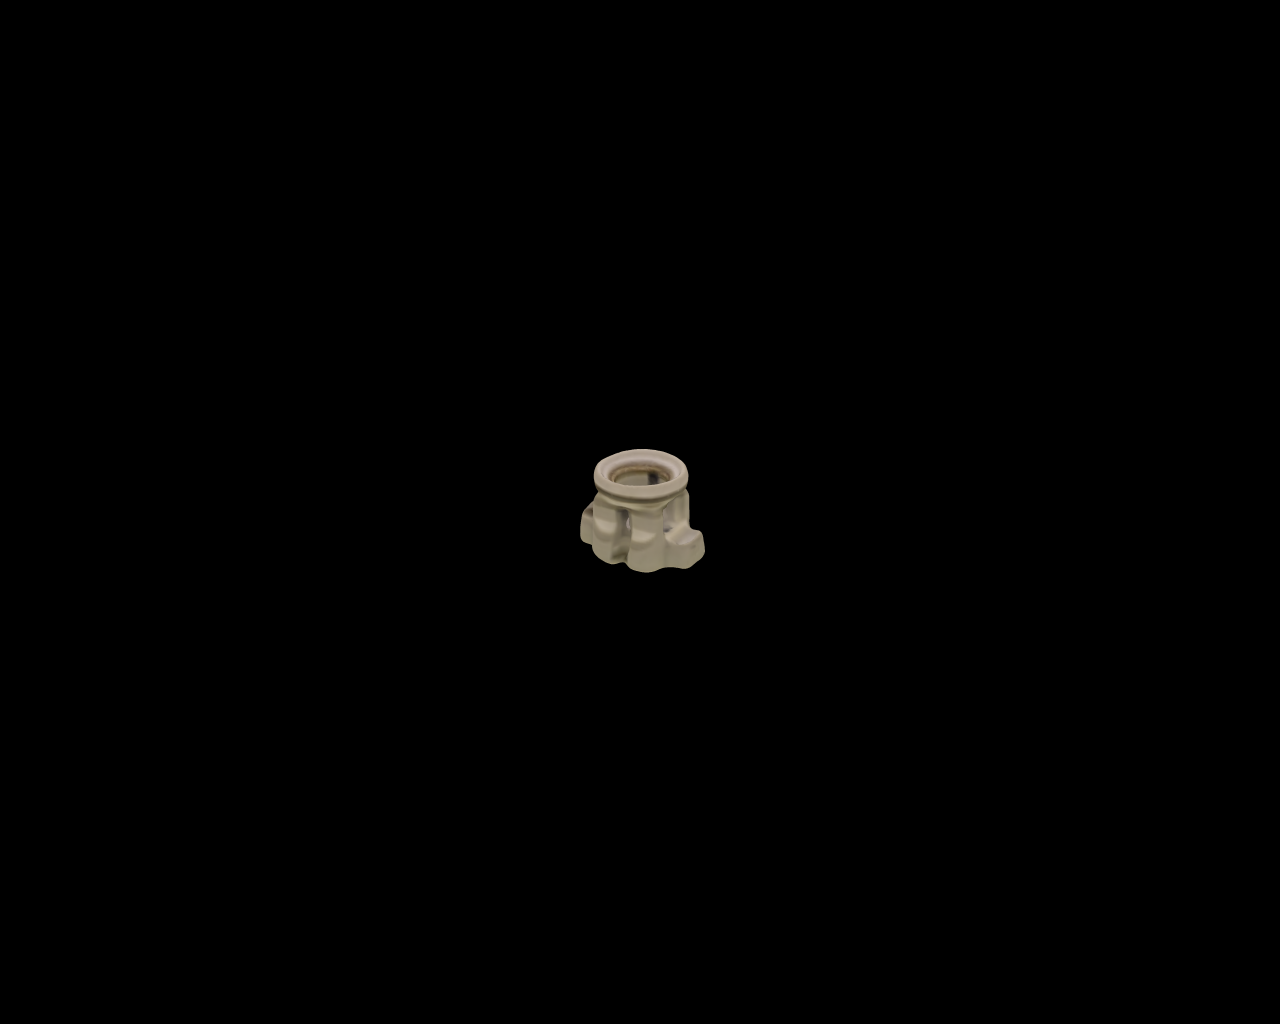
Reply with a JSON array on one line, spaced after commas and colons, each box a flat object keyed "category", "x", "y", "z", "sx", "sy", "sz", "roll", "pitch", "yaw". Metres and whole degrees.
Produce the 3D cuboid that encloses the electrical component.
[{"category": "electrical component", "x": 0.001, "y": -0.003, "z": 0.650, "sx": 0.078, "sy": 0.056, "sz": 0.058, "roll": 16, "pitch": 32, "yaw": 27}]
